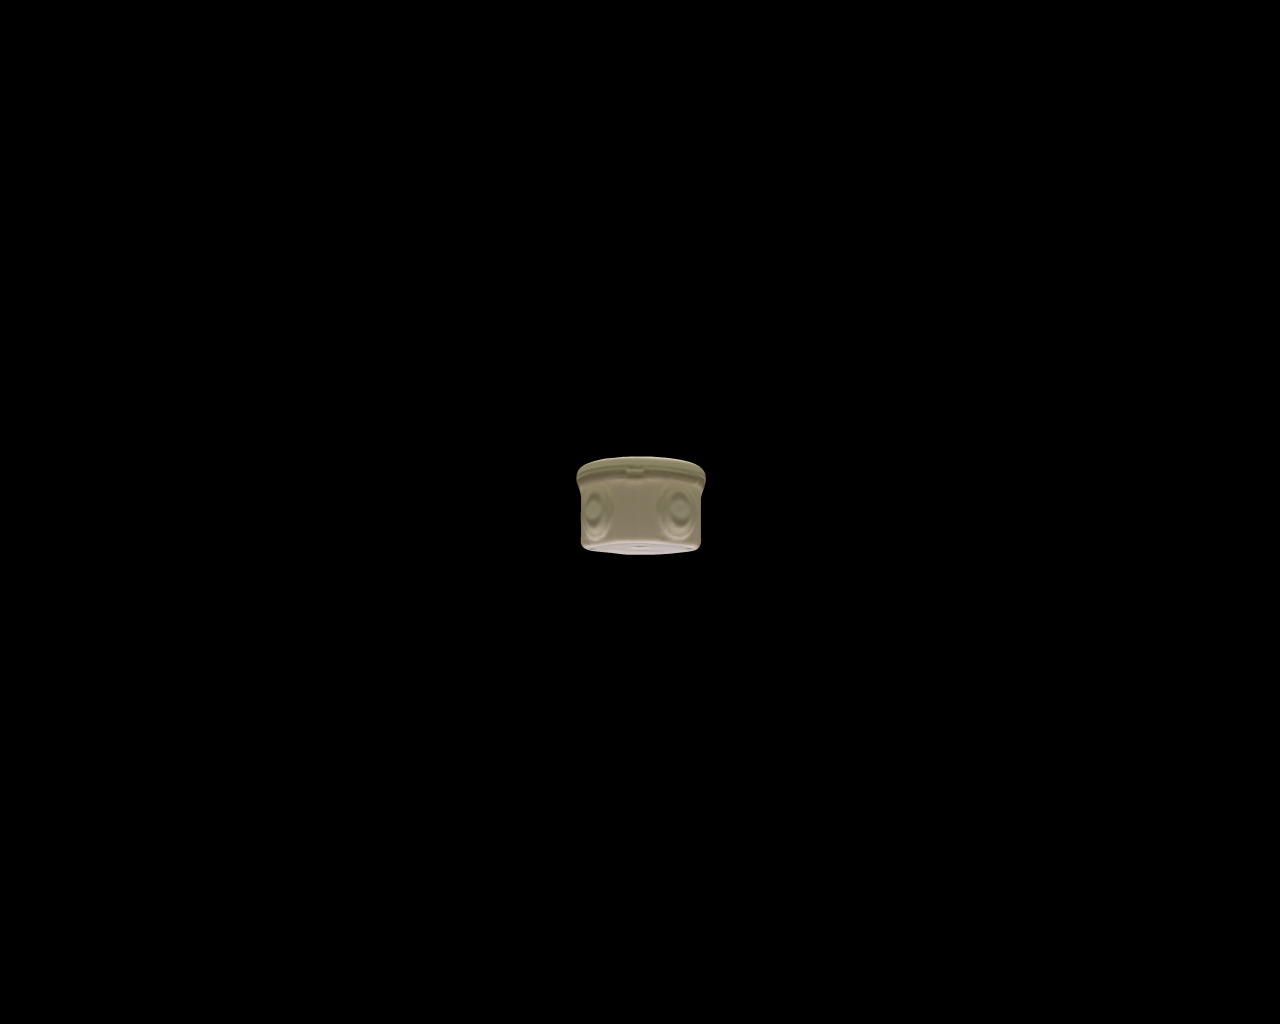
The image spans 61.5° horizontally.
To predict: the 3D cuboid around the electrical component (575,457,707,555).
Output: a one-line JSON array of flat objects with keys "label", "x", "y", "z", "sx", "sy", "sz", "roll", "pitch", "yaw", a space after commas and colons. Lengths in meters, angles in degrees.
[{"label": "electrical component", "x": 0.001, "y": -0.003, "z": 0.650, "sx": 0.080, "sy": 0.051, "sz": 0.080, "roll": 0, "pitch": -9, "yaw": 0}]
